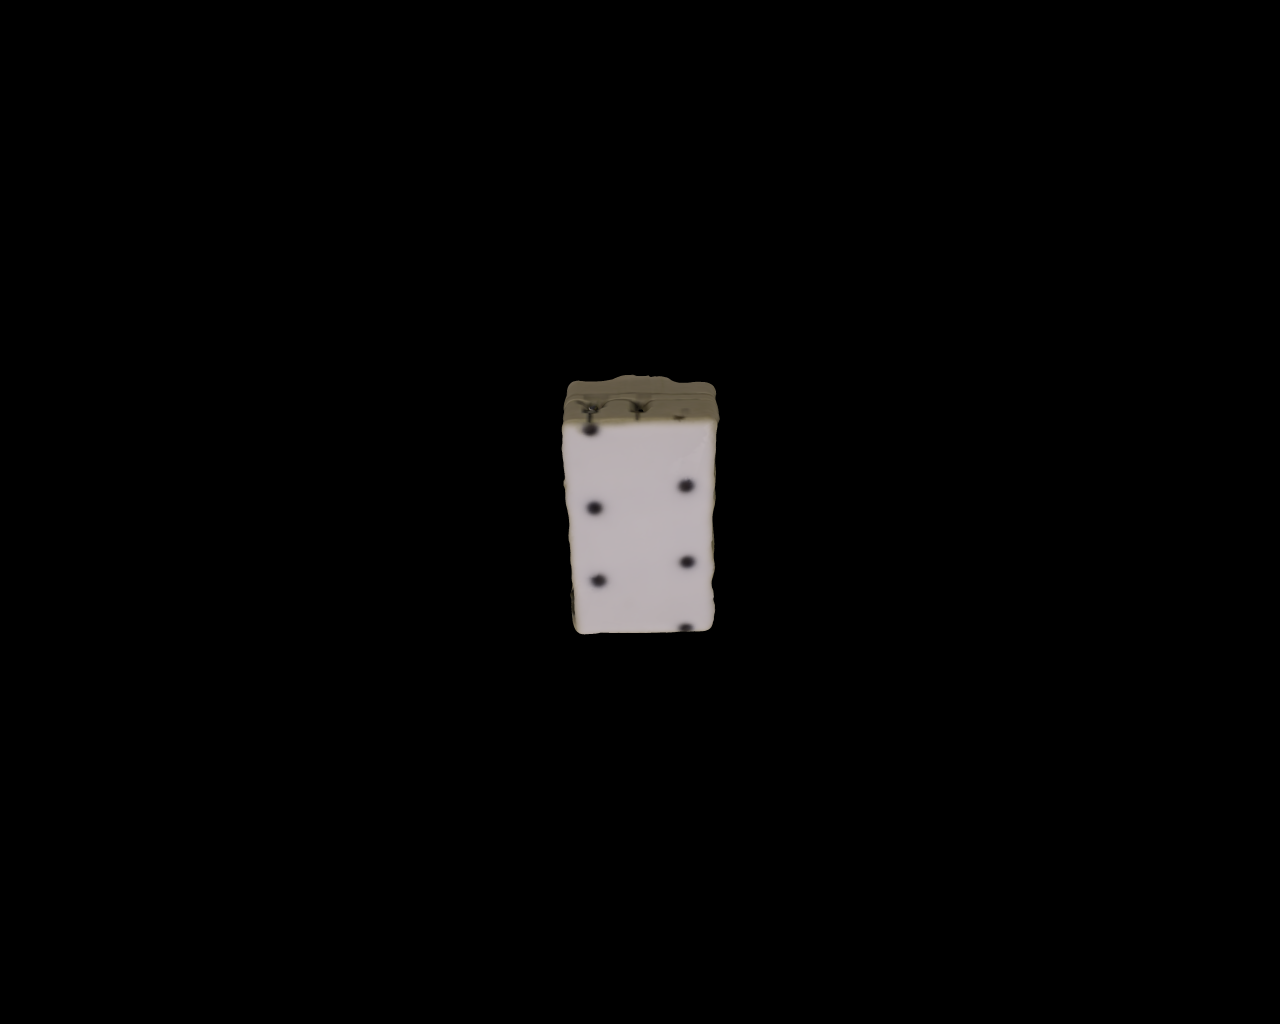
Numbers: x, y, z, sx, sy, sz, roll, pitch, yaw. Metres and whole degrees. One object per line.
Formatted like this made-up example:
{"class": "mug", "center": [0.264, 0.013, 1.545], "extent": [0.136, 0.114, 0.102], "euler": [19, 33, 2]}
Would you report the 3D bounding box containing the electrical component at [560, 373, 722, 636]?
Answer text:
{"class": "electrical component", "center": [0.001, -0.003, 0.650], "extent": [0.089, 0.150, 0.062], "euler": [0, 32, 0]}
